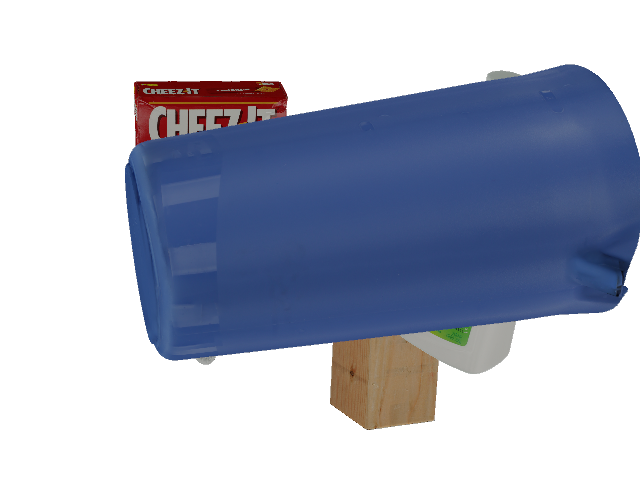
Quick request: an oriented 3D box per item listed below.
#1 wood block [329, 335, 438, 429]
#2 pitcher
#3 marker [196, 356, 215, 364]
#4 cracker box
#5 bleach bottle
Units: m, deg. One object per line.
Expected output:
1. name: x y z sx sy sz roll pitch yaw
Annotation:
1. wood block: 0.072 0.090 1.168 0.090 0.206 0.091 -3 13 -27
2. pitcher: 0.025 -0.016 0.552 0.242 0.145 0.149 -8 -8 -13
3. marker: -0.095 0.081 1.017 0.020 0.020 0.121 0 23 11
4. cracker box: -0.123 -0.065 1.185 0.164 0.214 0.072 -2 24 -11
5. bleach bottle: 0.125 -0.018 0.867 0.103 0.251 0.067 29 39 35
